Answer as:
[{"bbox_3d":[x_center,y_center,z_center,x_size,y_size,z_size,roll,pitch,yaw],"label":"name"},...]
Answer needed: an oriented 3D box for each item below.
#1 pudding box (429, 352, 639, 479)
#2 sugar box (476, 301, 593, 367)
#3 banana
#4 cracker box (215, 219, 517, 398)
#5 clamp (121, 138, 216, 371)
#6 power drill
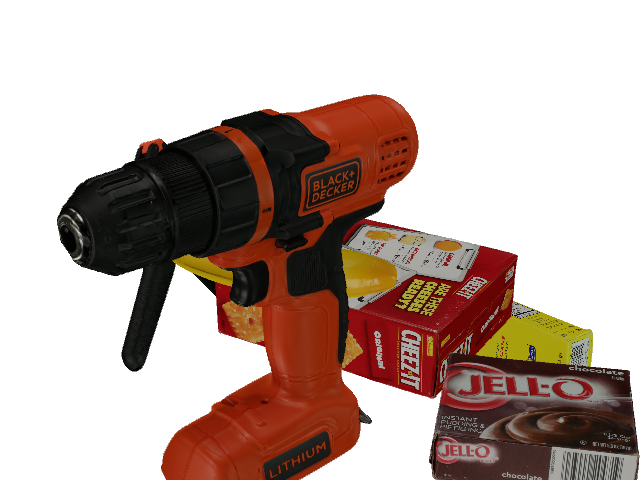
[{"bbox_3d":[0.125,0.107,0.625,0.113,0.039,0.090,6,26,10],"label":"pudding box"},{"bbox_3d":[0.187,0.109,1.070,0.048,0.093,0.177,-13,22,-39],"label":"sugar box"},{"bbox_3d":[-0.048,0.004,0.691,0.198,0.037,0.069,19,37,32],"label":"banana"},{"bbox_3d":[0.041,0.048,0.933,0.214,0.072,0.163,14,29,29],"label":"cracker box"},{"bbox_3d":[-0.131,0.008,1.019,0.036,0.210,0.164,-7,0,44],"label":"clamp"},{"bbox_3d":[-0.033,0.034,0.490,0.184,0.188,0.057,-20,38,-38],"label":"power drill"}]
